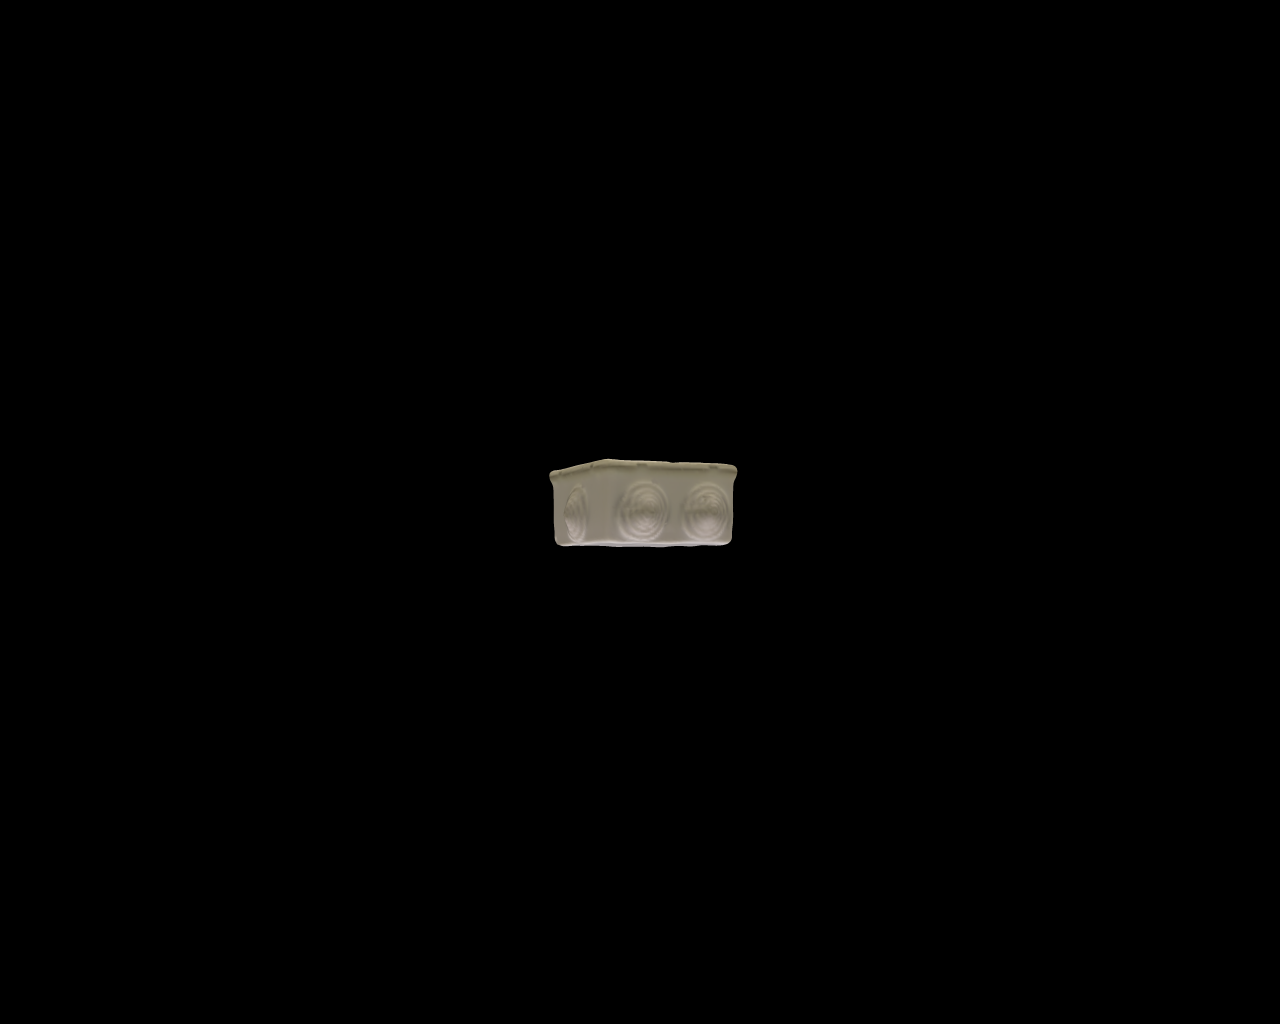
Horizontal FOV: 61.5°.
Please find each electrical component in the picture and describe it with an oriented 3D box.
[{"bbox_3d":[0.001,-0.003,0.650,0.100,0.048,0.099,2,-3,-27],"label":"electrical component"}]
